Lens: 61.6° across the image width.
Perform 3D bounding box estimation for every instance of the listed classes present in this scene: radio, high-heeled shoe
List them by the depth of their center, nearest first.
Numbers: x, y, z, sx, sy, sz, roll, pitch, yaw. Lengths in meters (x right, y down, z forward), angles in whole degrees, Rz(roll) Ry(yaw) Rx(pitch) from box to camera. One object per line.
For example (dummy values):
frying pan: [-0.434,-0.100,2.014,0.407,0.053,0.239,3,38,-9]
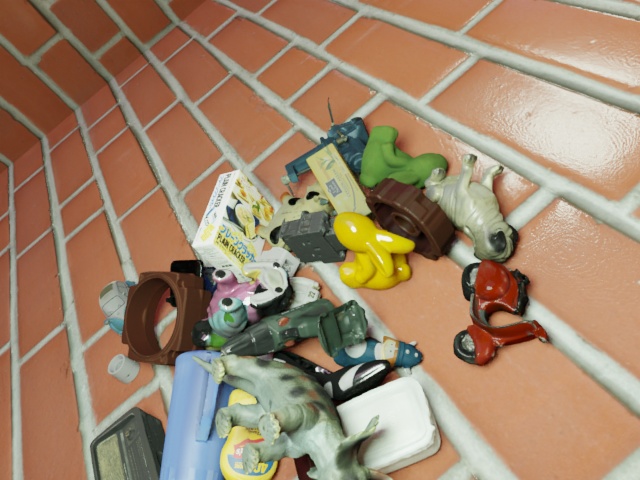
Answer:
high-heeled shoe: [0.011,0.213,0.925,0.249,0.086,0.145,-38,58,30]
radio: [-0.350,0.439,1.017,0.131,0.073,0.230,-42,42,-2]

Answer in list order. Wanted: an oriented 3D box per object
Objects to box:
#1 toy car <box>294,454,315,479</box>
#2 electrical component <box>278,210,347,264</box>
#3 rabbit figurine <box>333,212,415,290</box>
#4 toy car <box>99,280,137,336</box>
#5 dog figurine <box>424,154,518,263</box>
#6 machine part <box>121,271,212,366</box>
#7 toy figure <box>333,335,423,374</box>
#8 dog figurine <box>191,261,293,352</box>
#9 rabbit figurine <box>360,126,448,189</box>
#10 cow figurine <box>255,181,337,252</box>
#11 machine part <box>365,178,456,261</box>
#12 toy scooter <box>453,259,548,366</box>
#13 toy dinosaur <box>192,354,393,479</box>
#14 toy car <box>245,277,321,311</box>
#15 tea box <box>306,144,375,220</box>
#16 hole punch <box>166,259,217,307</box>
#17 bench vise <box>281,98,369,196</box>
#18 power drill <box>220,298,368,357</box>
toy car: [-0.013,0.353,0.852,0.089,0.053,0.202,-65,29,31]
electrical component: [-0.002,-0.003,1.121,0.134,0.114,0.058,-9,52,32]
rabbit figurine: [0.089,0.020,0.993,0.122,0.173,0.163,-48,38,-15]
toy car: [-0.502,0.154,1.354,0.109,0.102,0.162,-38,43,1]
dog figurine: [0.265,-0.036,0.983,0.172,0.121,0.190,141,133,-59]
machine part: [-0.342,0.171,1.184,0.202,0.087,0.201,-1,78,33]
toy figure: [0.097,0.196,0.922,0.155,0.057,0.064,-6,81,30]
dog figurine: [-0.156,0.151,1.067,0.191,0.219,0.109,-9,50,-23]
rabbit figurine: [0.176,-0.154,1.126,0.170,0.121,0.159,11,54,25]
cow figurine: [-0.042,-0.055,1.215,0.195,0.085,0.127,-50,48,-5]
machine part: [0.167,-0.039,0.991,0.056,0.179,0.180,-48,42,-11]
toy scooter: [0.288,0.111,0.843,0.135,0.075,0.184,-4,55,33]
toy dinosaur: [-0.047,0.252,0.813,0.405,0.192,0.131,35,114,54]
toy car: [-0.087,0.114,1.123,0.202,0.056,0.073,-1,54,36]
tea box: [0.049,-0.108,1.130,0.068,0.098,0.169,-33,77,9]
hole punch: [-0.289,0.107,1.268,0.142,0.092,0.115,-1,82,32]
bench vise: [0.011,-0.203,1.279,0.241,0.128,0.224,-27,47,0]
power drill: [-0.034,0.162,0.932,0.232,0.086,0.207,-18,-2,-39]
